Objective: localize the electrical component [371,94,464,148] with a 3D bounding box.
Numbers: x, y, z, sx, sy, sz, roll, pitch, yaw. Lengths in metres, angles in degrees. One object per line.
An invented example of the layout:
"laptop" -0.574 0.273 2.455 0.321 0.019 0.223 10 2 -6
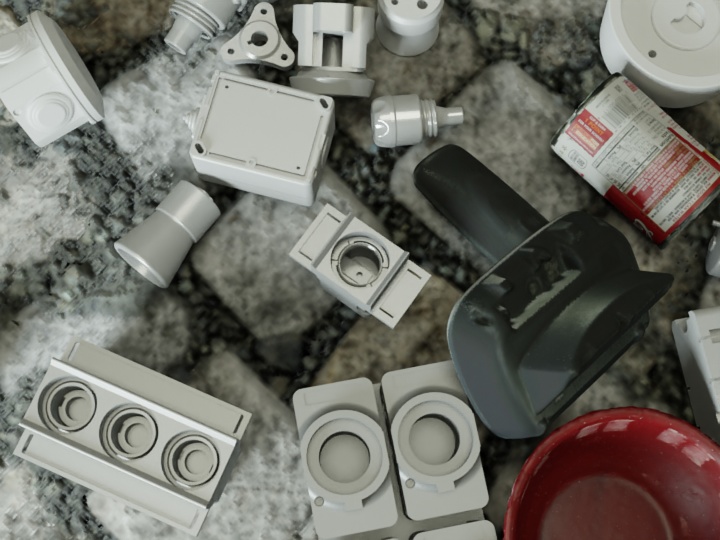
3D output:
"electrical component" 0.039 -0.102 0.727 0.061 0.035 0.035 -5 77 -4

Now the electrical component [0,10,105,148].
"electrical component" -0.207 -0.125 0.707 0.051 0.080 0.080 -30 79 -2

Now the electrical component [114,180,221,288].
"electrical component" -0.123 -0.026 0.705 0.044 0.044 0.065 37 74 7

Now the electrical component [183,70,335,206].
"electrical component" -0.069 -0.086 0.708 0.096 0.061 0.061 14 77 3

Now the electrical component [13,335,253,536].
"electrical component" -0.137 0.102 0.663 0.121 0.063 0.078 23 78 5

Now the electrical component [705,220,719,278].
"electrical component" 0.264 -0.007 0.704 0.078 0.040 0.040 17 77 3

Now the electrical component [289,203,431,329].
"electrical component" 0.000 0.000 0.688 0.081 0.064 0.042 36 80 8

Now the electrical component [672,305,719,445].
"electrical component" 0.242 0.067 0.681 0.056 0.050 0.089 -10 78 -3

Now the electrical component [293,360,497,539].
"electrical component" 0.027 0.157 0.653 0.105 0.060 0.186 -11 77 -3

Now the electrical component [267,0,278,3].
"electrical component" -0.044 -0.228 0.741 0.096 0.061 0.061 -24 79 -6

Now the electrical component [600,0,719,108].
"electrical component" 0.216 -0.162 0.729 0.108 0.060 0.108 0 77 -1

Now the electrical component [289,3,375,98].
"electrical component" -0.018 -0.145 0.719 0.058 0.078 0.057 2 98 0

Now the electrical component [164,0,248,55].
"electrical component" -0.111 -0.178 0.739 0.048 0.048 0.062 32 86 6

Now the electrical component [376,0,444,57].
"electrical component" 0.034 -0.177 0.733 0.045 0.055 0.045 0 77 -1
